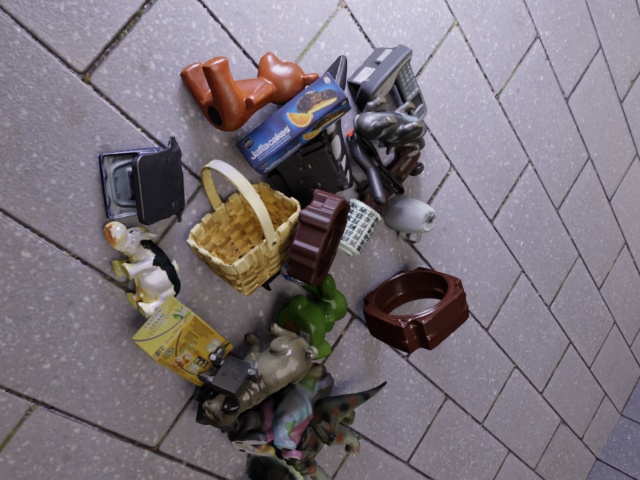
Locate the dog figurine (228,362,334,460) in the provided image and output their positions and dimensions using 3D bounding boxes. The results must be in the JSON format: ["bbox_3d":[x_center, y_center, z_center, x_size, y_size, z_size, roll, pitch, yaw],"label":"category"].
[{"bbox_3d":[-0.075,0.327,1.104,0.108,0.192,0.219,72,26,-48],"label":"dog figurine"}]

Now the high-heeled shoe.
[{"bbox_3d":[0.044,-0.216,1.046,0.145,0.086,0.248,16,103,-33],"label":"high-heeled shoe"}]

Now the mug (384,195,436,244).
[{"bbox_3d":[0.208,-0.041,1.211,0.081,0.107,0.109,-14,109,-32],"label":"mug"}]

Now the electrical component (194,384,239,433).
[{"bbox_3d":[-0.203,0.310,1.015,0.119,0.048,0.075,37,40,-41],"label":"electrical component"}]

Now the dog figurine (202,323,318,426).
[{"bbox_3d":[-0.107,0.258,0.978,0.121,0.172,0.190,54,34,-11],"label":"dog figurine"}]

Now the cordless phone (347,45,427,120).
[{"bbox_3d":[0.151,-0.292,1.113,0.146,0.089,0.184,-50,131,-15],"label":"cordless phone"}]

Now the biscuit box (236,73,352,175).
[{"bbox_3d":[-0.045,-0.196,0.926,0.203,0.063,0.059,-37,169,5],"label":"biscuit box"}]

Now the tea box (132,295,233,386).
[{"bbox_3d":[-0.231,0.177,0.926,0.098,0.068,0.169,-50,150,-16],"label":"tea box"}]

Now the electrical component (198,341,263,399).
[{"bbox_3d":[-0.152,0.226,0.930,0.078,0.102,0.045,-51,148,-34],"label":"electrical component"}]

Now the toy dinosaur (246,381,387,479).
[{"bbox_3d":[-0.016,0.431,1.180,0.405,0.131,0.192,-54,129,-20],"label":"toy dinosaur"}]

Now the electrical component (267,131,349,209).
[{"bbox_3d":[-0.027,-0.124,1.002,0.134,0.058,0.114,-25,118,12],"label":"electrical component"}]

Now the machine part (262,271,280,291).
[{"bbox_3d":[-0.073,0.037,1.064,0.139,0.039,0.084,-52,136,-16],"label":"machine part"}]

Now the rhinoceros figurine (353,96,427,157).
[{"bbox_3d":[0.152,-0.220,1.088,0.190,0.073,0.112,4,143,-43],"label":"rhinoceros figurine"}]

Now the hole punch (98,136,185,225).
[{"bbox_3d":[-0.279,-0.089,0.849,0.116,0.092,0.142,-32,123,-61],"label":"hole punch"}]

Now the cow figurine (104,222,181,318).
[{"bbox_3d":[-0.284,0.035,0.880,0.098,0.068,0.167,-32,124,-33],"label":"cow figurine"}]

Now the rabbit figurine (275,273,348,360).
[{"bbox_3d":[-0.010,0.142,1.115,0.170,0.121,0.159,-25,112,-51],"label":"rabbit figurine"}]

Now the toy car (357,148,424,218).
[{"bbox_3d":[0.162,-0.137,1.185,0.202,0.053,0.089,-47,123,-16],"label":"toy car"}]

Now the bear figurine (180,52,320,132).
[{"bbox_3d":[-0.108,-0.266,0.896,0.196,0.120,0.131,-39,120,-25],"label":"bear figurine"}]

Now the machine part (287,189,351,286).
[{"bbox_3d":[-0.002,-0.003,0.953,0.179,0.056,0.179,20,90,-77],"label":"machine part"}]

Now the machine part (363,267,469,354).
[{"bbox_3d":[0.213,0.149,1.209,0.201,0.202,0.087,-32,119,-26],"label":"machine part"}]
